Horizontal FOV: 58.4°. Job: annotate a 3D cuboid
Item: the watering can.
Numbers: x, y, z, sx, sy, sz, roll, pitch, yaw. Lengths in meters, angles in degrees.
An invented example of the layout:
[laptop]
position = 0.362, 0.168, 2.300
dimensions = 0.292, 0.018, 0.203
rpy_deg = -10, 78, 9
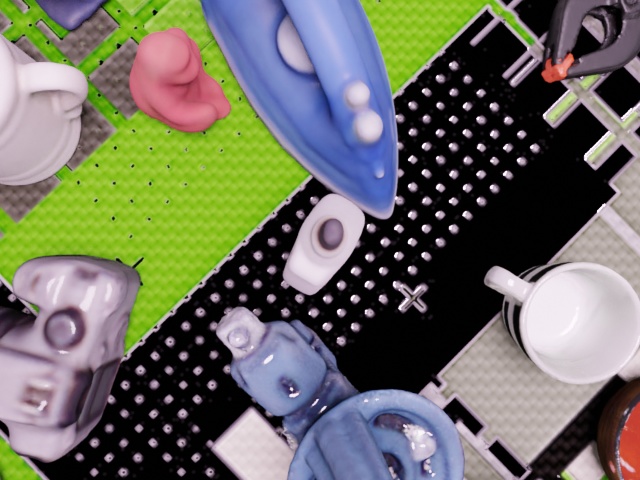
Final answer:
[watering can]
position = -0.248, -0.095, 0.370
dimensions = 0.173, 0.194, 0.101
rpy_deg = -29, 88, -3

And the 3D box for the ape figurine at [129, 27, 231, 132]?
[ape figurine]
position = -0.109, -0.124, 0.428
dimensions = 0.076, 0.092, 0.078
rpy_deg = 2, 87, -2

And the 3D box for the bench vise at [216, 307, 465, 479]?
[bench vise]
position = 0.006, 0.137, 0.356
dimensions = 0.207, 0.219, 0.121
rpy_deg = 28, 87, 0

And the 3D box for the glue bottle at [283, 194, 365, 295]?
[glue bottle]
position = 0.004, 0.001, 0.385
dimensions = 0.037, 0.173, 0.078
rpy_deg = 30, 87, 0

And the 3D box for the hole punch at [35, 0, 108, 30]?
[hole punch]
position = -0.200, -0.238, 0.430
dimensions = 0.101, 0.091, 0.108
rpy_deg = -42, 89, -3

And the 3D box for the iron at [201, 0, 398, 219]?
[iron]
position = -0.001, -0.136, 0.408
dimensions = 0.118, 0.141, 0.258
rpy_deg = -28, 88, -3

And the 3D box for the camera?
[camera]
position = -0.219, 0.072, 0.410
dimensions = 0.137, 0.100, 0.143
rpy_deg = 17, 87, -1
